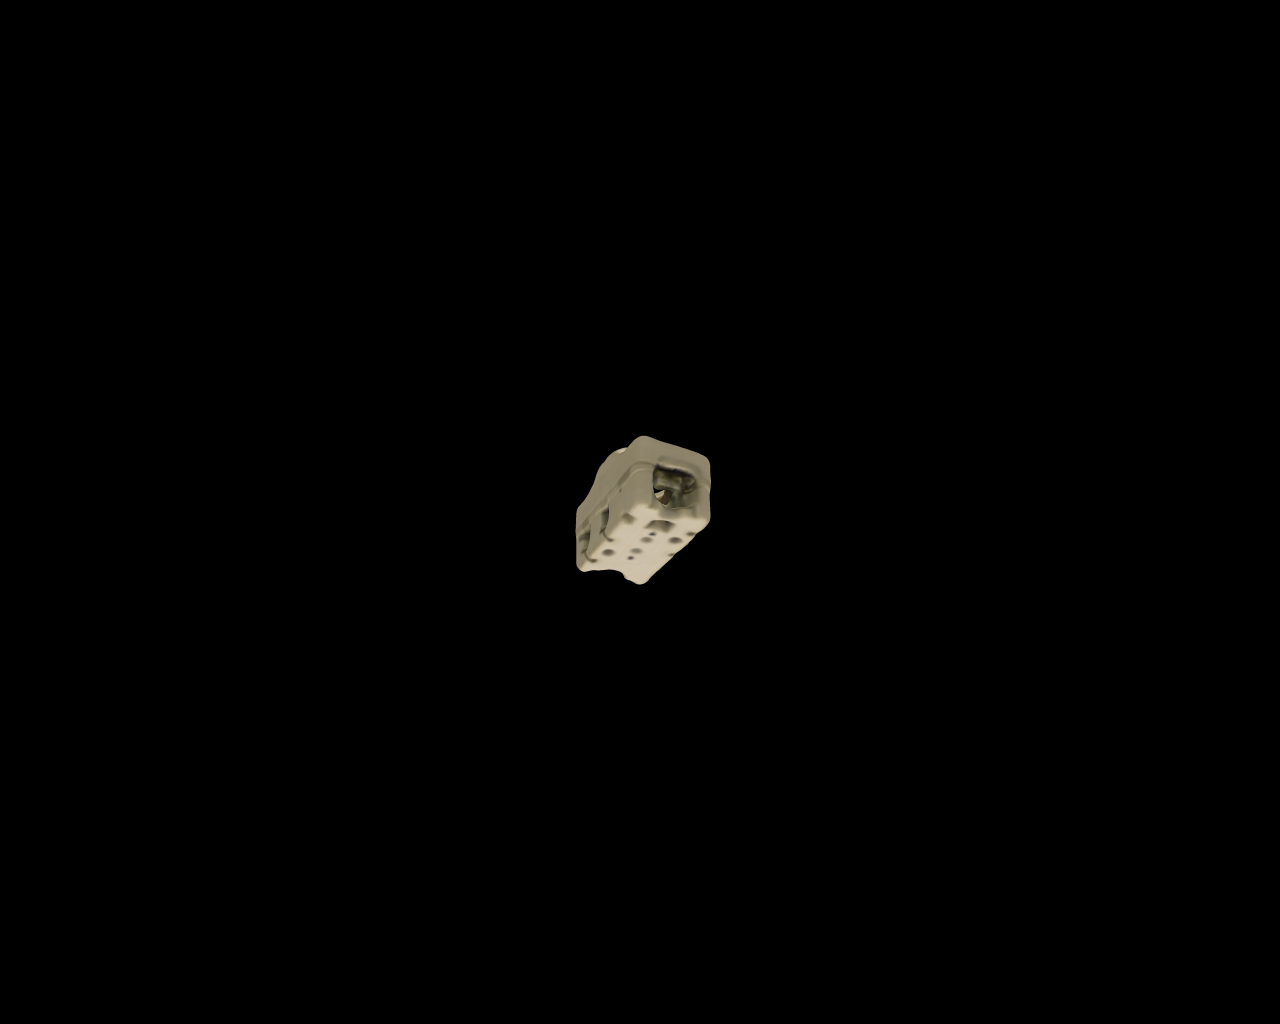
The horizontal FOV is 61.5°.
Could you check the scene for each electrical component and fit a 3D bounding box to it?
[{"bbox_3d":[0.001,-0.003,0.650,0.050,0.056,0.089,16,-37,-22],"label":"electrical component"}]
